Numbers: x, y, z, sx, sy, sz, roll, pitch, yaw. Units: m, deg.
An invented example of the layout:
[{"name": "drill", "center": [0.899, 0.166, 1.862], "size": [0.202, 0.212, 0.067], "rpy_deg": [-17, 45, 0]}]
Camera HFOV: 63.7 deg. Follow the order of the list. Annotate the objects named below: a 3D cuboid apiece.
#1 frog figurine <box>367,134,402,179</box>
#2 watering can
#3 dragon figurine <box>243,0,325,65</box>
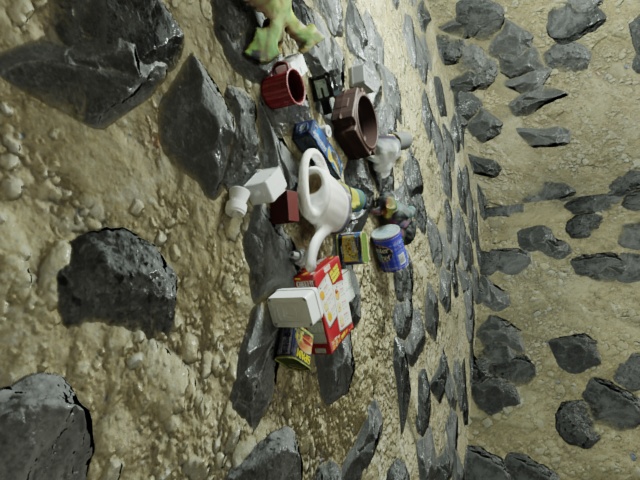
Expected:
[{"name": "frog figurine", "center": [0.225, -0.299, 1.850], "size": [0.138, 0.123, 0.158], "rpy_deg": [-6, 99, -30]}, {"name": "watering can", "center": [0.004, -0.069, 1.363], "size": [0.222, 0.103, 0.353], "rpy_deg": [30, 53, -58]}, {"name": "dragon figurine", "center": [-0.141, -0.546, 1.231], "size": [0.412, 0.122, 0.242], "rpy_deg": [-7, 95, -46]}]
